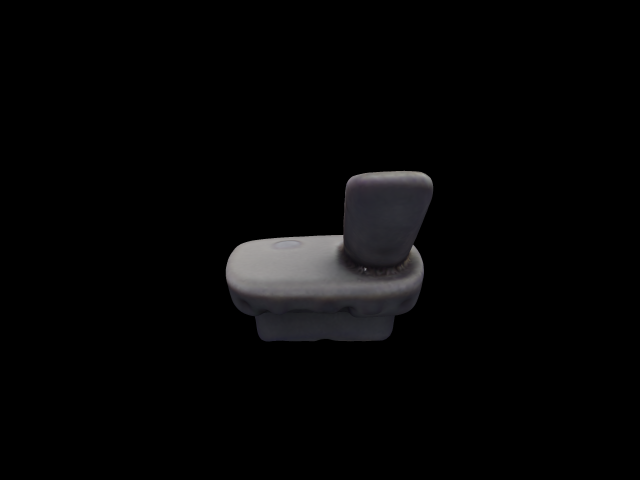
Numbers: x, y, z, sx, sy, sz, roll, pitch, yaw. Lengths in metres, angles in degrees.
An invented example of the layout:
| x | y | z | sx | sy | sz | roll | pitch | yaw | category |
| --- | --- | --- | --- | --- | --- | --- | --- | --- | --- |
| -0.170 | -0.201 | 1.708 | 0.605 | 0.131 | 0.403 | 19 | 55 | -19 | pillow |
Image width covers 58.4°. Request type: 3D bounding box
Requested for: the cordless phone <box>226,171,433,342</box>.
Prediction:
| x | y | z | sx | sy | sz | roll | pitch | yaw | category |
| --- | --- | --- | --- | --- | --- | --- | --- | --- | --- |
| 0.004 | 0.001 | 0.400 | 0.147 | 0.185 | 0.094 | -5 | 62 | -2 | cordless phone |
